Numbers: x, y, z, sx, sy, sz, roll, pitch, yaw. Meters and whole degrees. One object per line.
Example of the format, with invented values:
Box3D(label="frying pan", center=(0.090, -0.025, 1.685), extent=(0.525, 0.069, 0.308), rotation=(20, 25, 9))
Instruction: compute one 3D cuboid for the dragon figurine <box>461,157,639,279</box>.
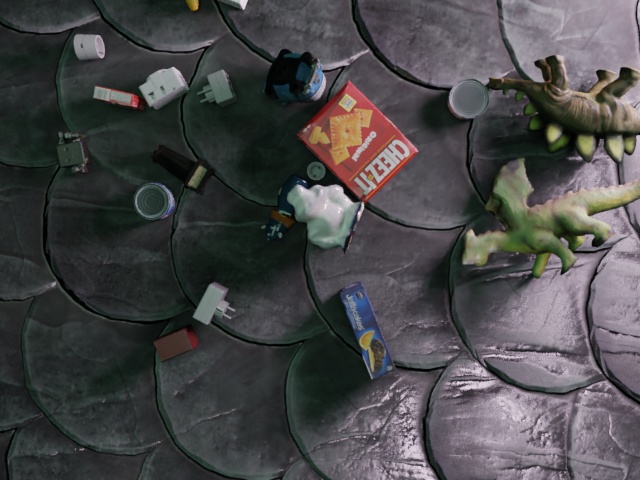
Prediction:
Box3D(label="dragon figurine", center=(0.469, -0.070, 1.077), extent=(0.408, 0.244, 0.122), rotation=(-45, -9, 10))

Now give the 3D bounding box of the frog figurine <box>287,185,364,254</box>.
Box3D(label="frog figurine", center=(0.003, -0.055, 1.102), extent=(0.159, 0.135, 0.124), rotation=(22, 21, 3))
